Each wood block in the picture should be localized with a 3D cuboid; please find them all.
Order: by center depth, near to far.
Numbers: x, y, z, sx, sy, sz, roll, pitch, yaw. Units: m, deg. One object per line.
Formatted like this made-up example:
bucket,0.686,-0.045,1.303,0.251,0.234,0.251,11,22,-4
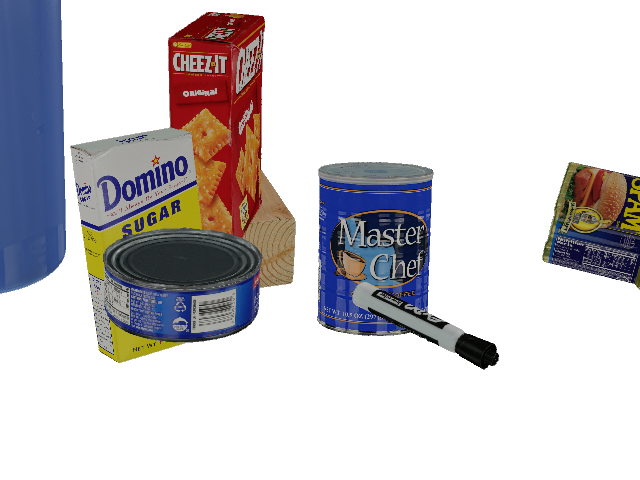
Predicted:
wood block,-0.105,-0.029,1.324,0.090,0.090,0.206,-7,30,-18

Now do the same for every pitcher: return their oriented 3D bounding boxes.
pitcher,-0.232,-0.087,0.674,0.149,0.243,0.145,-3,26,-11

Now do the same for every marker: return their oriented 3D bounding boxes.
marker,0.073,0.059,0.746,0.121,0.020,0.020,25,16,37

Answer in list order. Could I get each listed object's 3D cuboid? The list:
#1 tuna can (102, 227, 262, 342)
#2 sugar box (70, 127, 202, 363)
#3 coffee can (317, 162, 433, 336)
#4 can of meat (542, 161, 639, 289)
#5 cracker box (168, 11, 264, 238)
tuna can,-0.075,0.023,0.582,0.086,0.034,0.086,3,21,-1
sugar box,-0.144,0.002,0.875,0.093,0.176,0.048,-16,21,-33
coffee can,0.048,0.005,0.963,0.103,0.140,0.103,1,11,0
can of meat,0.238,-0.016,0.890,0.084,0.057,0.102,14,45,15
cracker box,-0.102,-0.114,1.093,0.072,0.214,0.164,5,21,6
